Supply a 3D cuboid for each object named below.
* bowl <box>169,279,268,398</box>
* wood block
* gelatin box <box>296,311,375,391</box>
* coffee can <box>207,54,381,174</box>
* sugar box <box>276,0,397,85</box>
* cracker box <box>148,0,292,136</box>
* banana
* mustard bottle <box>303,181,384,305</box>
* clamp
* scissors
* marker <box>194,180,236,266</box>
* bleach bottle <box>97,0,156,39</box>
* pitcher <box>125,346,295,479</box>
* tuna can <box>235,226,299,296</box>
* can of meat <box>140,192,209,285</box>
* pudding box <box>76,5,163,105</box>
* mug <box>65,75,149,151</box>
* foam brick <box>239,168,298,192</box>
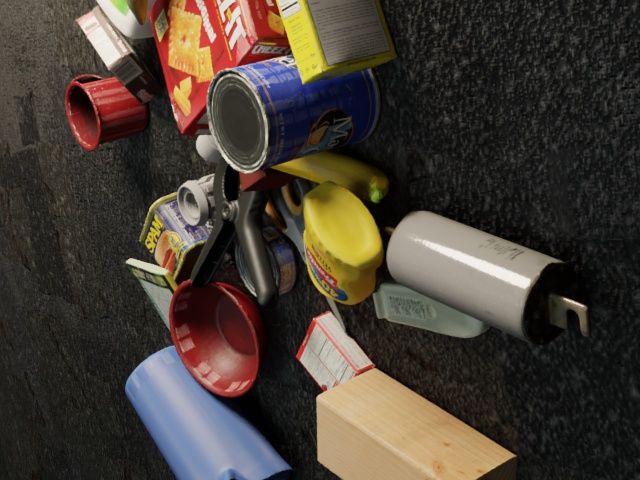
[{"bbox_3d":[-0.119,0.117,1.362,0.162,0.055,0.162,17,118,36],"label":"bowl"},{"bbox_3d":[0.095,0.226,1.106,0.206,0.090,0.091,27,127,44],"label":"wood block"},{"bbox_3d":[0.018,0.138,1.221,0.089,0.030,0.073,49,139,26],"label":"gelatin box"},{"bbox_3d":[-0.025,-0.131,1.049,0.103,0.140,0.103,29,128,44],"label":"coffee can"},{"bbox_3d":[0.002,-0.242,1.000,0.048,0.093,0.176,-18,91,55],"label":"sugar box"},{"bbox_3d":[-0.105,-0.231,1.149,0.214,0.072,0.164,-39,63,55],"label":"cracker box"},{"bbox_3d":[-0.002,-0.077,1.096,0.198,0.069,0.037,20,94,30],"label":"banana"},{"bbox_3d":[0.020,0.016,1.097,0.096,0.058,0.192,52,167,15],"label":"mustard bottle"},{"bbox_3d":[-0.101,-0.028,1.247,0.165,0.036,0.210,0,88,51],"label":"clamp"},{"bbox_3d":[-0.008,0.001,1.201,0.202,0.016,0.096,56,143,20],"label":"scissors"},{"bbox_3d":[-0.138,-0.021,1.365,0.121,0.020,0.020,61,145,13],"label":"marker"},{"bbox_3d":[-0.194,-0.359,1.240,0.103,0.067,0.251,53,140,23],"label":"bleach bottle"},{"bbox_3d":[-0.152,0.264,1.427,0.243,0.144,0.149,50,132,24],"label":"pitcher"},{"bbox_3d":[-0.063,0.027,1.273,0.086,0.033,0.086,29,128,44],"label":"tuna can"},{"bbox_3d":[-0.187,0.001,1.412,0.084,0.057,0.102,53,143,19],"label":"can of meat"},{"bbox_3d":[-0.253,-0.232,1.354,0.090,0.039,0.113,54,179,21],"label":"pudding box"},{"bbox_3d":[-0.291,-0.183,1.440,0.117,0.081,0.093,48,140,28],"label":"mug"},{"bbox_3d":[-0.059,-0.098,1.176,0.053,0.051,0.078,-27,72,53],"label":"foam brick"}]
